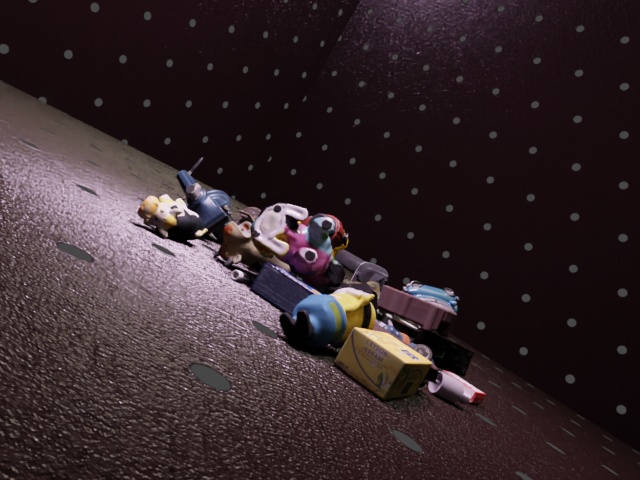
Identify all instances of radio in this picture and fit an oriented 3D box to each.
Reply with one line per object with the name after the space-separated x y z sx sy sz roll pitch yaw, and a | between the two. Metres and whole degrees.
0.248 0.247 1.259 0.229 0.073 0.131 26 -7 -36 | radio

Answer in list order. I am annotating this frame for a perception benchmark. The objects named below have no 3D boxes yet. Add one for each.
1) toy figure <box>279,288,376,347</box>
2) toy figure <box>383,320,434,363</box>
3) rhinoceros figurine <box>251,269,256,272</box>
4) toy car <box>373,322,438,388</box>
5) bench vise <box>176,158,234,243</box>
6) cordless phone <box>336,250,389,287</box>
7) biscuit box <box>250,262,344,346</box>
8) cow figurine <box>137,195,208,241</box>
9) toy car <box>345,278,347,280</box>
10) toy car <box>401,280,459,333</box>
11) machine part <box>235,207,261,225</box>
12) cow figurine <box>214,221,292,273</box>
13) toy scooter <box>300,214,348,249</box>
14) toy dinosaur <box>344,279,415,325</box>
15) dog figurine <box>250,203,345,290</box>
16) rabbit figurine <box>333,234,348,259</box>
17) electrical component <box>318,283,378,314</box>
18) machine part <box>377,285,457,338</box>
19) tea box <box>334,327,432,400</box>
0.016 0.125 0.839 0.082 0.089 0.180 18 17 35 | toy figure
0.166 0.221 1.066 0.154 0.058 0.064 40 2 -25 | toy figure
-0.123 0.048 1.284 0.112 0.073 0.190 43 6 27 | rhinoceros figurine
0.123 0.196 0.981 0.202 0.053 0.089 33 -40 30 | toy car
-0.293 -0.096 1.302 0.241 0.129 0.223 52 5 31 | bench vise
0.098 0.118 1.602 0.184 0.146 0.088 31 14 25 | cordless phone
-0.028 0.115 0.978 0.203 0.063 0.059 31 0 20 | biscuit box
-0.282 -0.035 1.035 0.098 0.068 0.167 36 4 8 | cow figurine
-0.004 0.103 1.507 0.201 0.073 0.056 29 5 -31 | toy car
0.272 0.172 1.324 0.161 0.109 0.103 21 25 -18 | toy car
-0.157 -0.011 1.369 0.079 0.079 0.243 31 -19 22 | machine part
-0.135 0.026 1.133 0.086 0.127 0.194 34 -10 47 | cow figurine
-0.002 -0.004 1.212 0.184 0.075 0.135 -6 -27 43 | toy scooter
0.123 0.167 1.423 0.472 0.105 0.198 26 4 10 | toy dinosaur
-0.040 0.030 1.091 0.192 0.108 0.219 20 -23 10 | dog figurine
-0.036 -0.005 1.354 0.163 0.122 0.173 27 -1 42 | rabbit figurine
0.051 0.130 1.172 0.134 0.058 0.115 -1 3 -7 | electrical component
0.205 0.151 1.160 0.179 0.056 0.179 23 -2 1 | machine part
0.104 0.194 0.846 0.098 0.068 0.169 31 1 26 | tea box
